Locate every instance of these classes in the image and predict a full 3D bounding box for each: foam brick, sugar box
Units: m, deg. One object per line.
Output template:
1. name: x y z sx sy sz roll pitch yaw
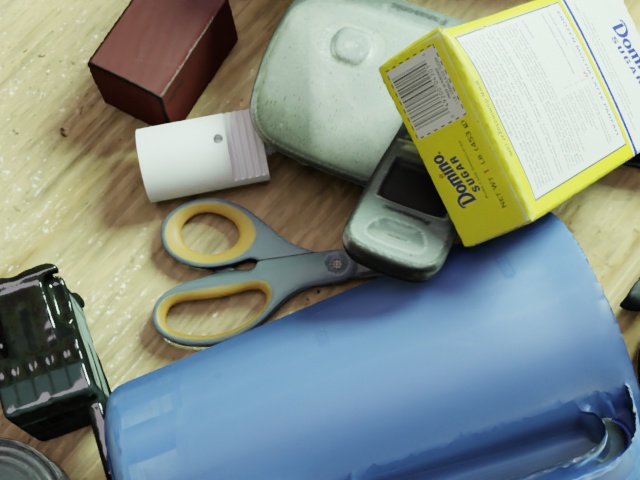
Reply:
1. foam brick: -0.092 -0.114 0.637 0.051 0.053 0.078 27 73 11
2. sugar box: 0.110 -0.069 0.523 0.175 0.048 0.093 -26 91 -49

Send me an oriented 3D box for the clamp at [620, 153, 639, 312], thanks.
1. clamp: 0.216 -0.044 0.610 0.171 0.039 0.120 -26 76 -10

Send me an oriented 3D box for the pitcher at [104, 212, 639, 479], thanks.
1. pitcher: 0.026 0.089 0.516 0.243 0.149 0.145 -20 74 -2

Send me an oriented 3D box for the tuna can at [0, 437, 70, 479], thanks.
1. tuna can: -0.169 0.148 0.557 0.086 0.034 0.086 -1 70 2

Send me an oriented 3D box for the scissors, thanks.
1. scissors: -0.004 0.001 0.613 0.201 0.016 0.096 -20 71 -5
